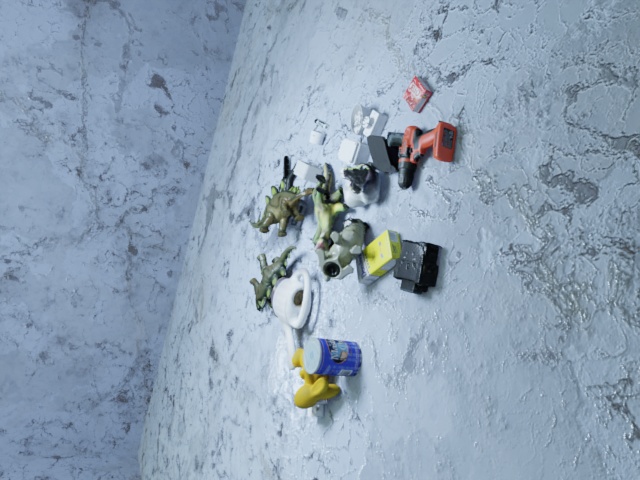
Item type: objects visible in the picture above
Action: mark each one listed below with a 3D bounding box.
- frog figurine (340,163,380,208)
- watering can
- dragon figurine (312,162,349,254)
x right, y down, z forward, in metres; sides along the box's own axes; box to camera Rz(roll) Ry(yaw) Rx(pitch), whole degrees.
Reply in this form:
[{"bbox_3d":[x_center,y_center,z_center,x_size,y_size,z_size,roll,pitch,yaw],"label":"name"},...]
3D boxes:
[{"bbox_3d":[0.131,-0.158,1.599,0.139,0.123,0.156,38,-13,29],"label":"frog figurine"},{"bbox_3d":[-0.105,0.266,1.840,0.104,0.349,0.224,13,-3,-26],"label":"watering can"},{"bbox_3d":[0.005,-0.091,1.807,0.122,0.238,0.419,15,29,-10],"label":"dragon figurine"}]
